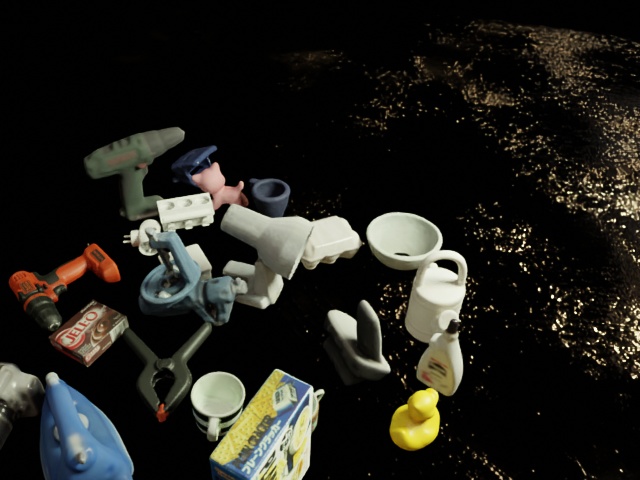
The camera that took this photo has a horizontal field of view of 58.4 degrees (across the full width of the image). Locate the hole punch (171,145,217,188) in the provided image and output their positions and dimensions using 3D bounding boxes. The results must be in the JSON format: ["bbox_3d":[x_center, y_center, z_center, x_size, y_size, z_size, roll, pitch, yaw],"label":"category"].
[{"bbox_3d":[-0.329,-0.201,1.495,0.101,0.091,0.109,18,42,17],"label":"hole punch"}]

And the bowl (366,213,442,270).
[{"bbox_3d":[0.184,0.015,1.284,0.167,0.075,0.167,2,40,-1],"label":"bowl"}]

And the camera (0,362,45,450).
[{"bbox_3d":[-0.537,0.270,0.912,0.143,0.101,0.137,4,40,1],"label":"camera"}]

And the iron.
[{"bbox_3d":[-0.381,0.284,0.874,0.119,0.141,0.257,-23,46,-28],"label":"iron"}]

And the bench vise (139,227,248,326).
[{"bbox_3d":[-0.248,0.059,1.090,0.208,0.220,0.121,-8,41,-13],"label":"bench vise"}]

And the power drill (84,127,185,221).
[{"bbox_3d":[-0.421,-0.155,1.343,0.230,0.208,0.075,-15,43,-21],"label":"power drill"}]

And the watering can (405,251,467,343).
[{"bbox_3d":[0.227,0.104,1.088,0.101,0.194,0.172,-14,43,-19],"label":"watering can"}]

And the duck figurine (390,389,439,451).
[{"bbox_3d":[0.161,0.289,0.946,0.077,0.086,0.105,31,47,29],"label":"duck figurine"}]

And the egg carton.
[{"bbox_3d":[0.012,0.005,1.289,0.150,0.069,0.107,-16,44,-22],"label":"egg carton"}]

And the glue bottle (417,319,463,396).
[{"bbox_3d":[0.216,0.196,0.993,0.078,0.173,0.037,24,44,23],"label":"glue bottle"}]

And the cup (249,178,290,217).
[{"bbox_3d":[-0.127,-0.091,1.375,0.117,0.095,0.092,30,47,29],"label":"cup"}]

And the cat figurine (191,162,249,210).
[{"bbox_3d":[-0.243,-0.130,1.396,0.127,0.118,0.067,11,41,10],"label":"cat figurine"}]

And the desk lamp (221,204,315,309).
[{"bbox_3d":[-0.116,0.032,1.136,0.203,0.214,0.118,13,41,12],"label":"desk lamp"}]

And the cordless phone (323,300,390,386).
[{"bbox_3d":[0.068,0.156,1.022,0.094,0.185,0.147,-18,44,-23],"label":"cordless phone"}]
